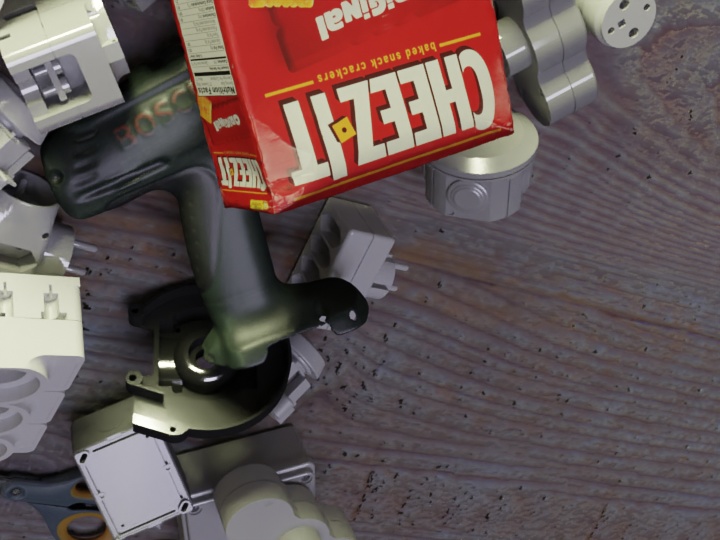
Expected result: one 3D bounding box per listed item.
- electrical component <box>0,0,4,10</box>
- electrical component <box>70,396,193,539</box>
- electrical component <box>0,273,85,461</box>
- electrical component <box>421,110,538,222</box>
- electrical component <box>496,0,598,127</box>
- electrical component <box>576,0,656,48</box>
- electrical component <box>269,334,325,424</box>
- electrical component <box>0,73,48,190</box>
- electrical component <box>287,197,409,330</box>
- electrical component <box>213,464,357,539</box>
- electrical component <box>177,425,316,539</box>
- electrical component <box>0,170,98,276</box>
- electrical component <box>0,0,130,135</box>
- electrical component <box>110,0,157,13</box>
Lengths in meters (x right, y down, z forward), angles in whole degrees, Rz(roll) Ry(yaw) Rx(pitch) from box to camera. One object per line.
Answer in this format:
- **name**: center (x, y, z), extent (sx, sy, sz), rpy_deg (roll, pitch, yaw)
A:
- **electrical component**: center (-0.227, -0.173, 0.531), extent (0.105, 0.060, 0.186), rpy_deg (16, 116, -34)
- **electrical component**: center (-0.165, 0.147, 0.789), extent (0.062, 0.061, 0.096), rpy_deg (-22, 113, -9)
- **electrical component**: center (-0.234, 0.065, 0.668), extent (0.089, 0.061, 0.150), rpy_deg (5, 148, -28)
- **electrical component**: center (0.081, -0.075, 0.741), extent (0.080, 0.080, 0.051), rpy_deg (-16, 135, -14)
- **electrical component**: center (0.106, -0.152, 0.712), extent (0.074, 0.052, 0.138), rpy_deg (-28, 132, -4)
- **electrical component**: center (0.165, -0.178, 0.718), extent (0.045, 0.055, 0.045), rpy_deg (-13, 129, -16)
- **electrical component**: center (-0.060, 0.075, 0.802), extent (0.055, 0.066, 0.048), rpy_deg (-45, 134, -15)
- **electrical component**: center (-0.212, -0.079, 0.615), extent (0.055, 0.066, 0.048), rpy_deg (-42, 166, -1)
- **electrical component**: center (0.000, 0.000, 0.779), extent (0.076, 0.047, 0.083), rpy_deg (11, 119, -32)
- **electrical component**: center (-0.048, 0.206, 0.816), extent (0.052, 0.073, 0.138), rpy_deg (-42, 131, 9)
- **electrical component**: center (-0.094, 0.192, 0.874), extent (0.109, 0.056, 0.108), rpy_deg (-13, 129, -17)
- **electrical component**: center (-0.205, -0.015, 0.672), extent (0.079, 0.043, 0.077), rpy_deg (17, 116, -33)
- **electrical component**: center (-0.161, -0.122, 0.581), extent (0.056, 0.089, 0.050), rpy_deg (-23, 131, -8)
- **electrical component**: center (-0.118, -0.175, 0.584), extent (0.055, 0.066, 0.048), rpy_deg (-45, 134, -15)
